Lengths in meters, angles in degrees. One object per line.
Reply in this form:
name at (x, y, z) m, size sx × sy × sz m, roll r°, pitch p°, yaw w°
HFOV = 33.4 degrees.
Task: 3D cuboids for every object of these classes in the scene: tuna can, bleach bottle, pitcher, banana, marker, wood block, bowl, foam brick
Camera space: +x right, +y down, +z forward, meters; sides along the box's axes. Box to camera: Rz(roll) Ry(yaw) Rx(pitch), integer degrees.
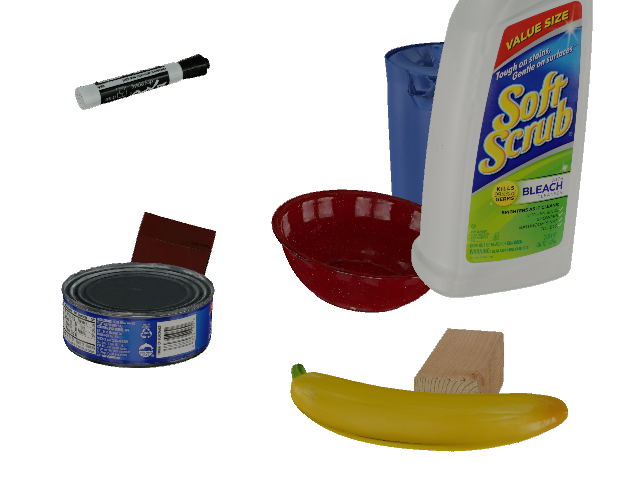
tuna can at (-0.104, 0.042, 0.610) m, size 0.086 × 0.034 × 0.086 m, roll 4°, pitch 17°, yaw -1°
bleach bottle at (0.108, -0.093, 0.628) m, size 0.102 × 0.251 × 0.068 m, roll -9°, pitch 29°, yaw -13°
pitcher at (0.137, -0.081, 1.104) m, size 0.149 × 0.243 × 0.145 m, roll -8°, pitch 24°, yaw -15°
banana at (0.058, 0.109, 0.702) m, size 0.198 × 0.037 × 0.069 m, roll 7°, pitch 32°, yaw 22°
marker at (-0.149, -0.136, 0.906) m, size 0.120 × 0.020 × 0.020 m, roll -22°, pitch 10°, yaw -27°
wood block at (0.206, 0.206, 1.557) m, size 0.091 × 0.090 × 0.205 m, roll 3°, pitch 16°, yaw 19°
bowl at (0.036, 0.015, 0.901) m, size 0.162 × 0.055 × 0.162 m, roll 6°, pitch 26°, yaw -3°
foam brick at (-0.152, 0.013, 1.096) m, size 0.078 × 0.051 × 0.053 m, roll 16°, pitch 27°, yaw -6°
